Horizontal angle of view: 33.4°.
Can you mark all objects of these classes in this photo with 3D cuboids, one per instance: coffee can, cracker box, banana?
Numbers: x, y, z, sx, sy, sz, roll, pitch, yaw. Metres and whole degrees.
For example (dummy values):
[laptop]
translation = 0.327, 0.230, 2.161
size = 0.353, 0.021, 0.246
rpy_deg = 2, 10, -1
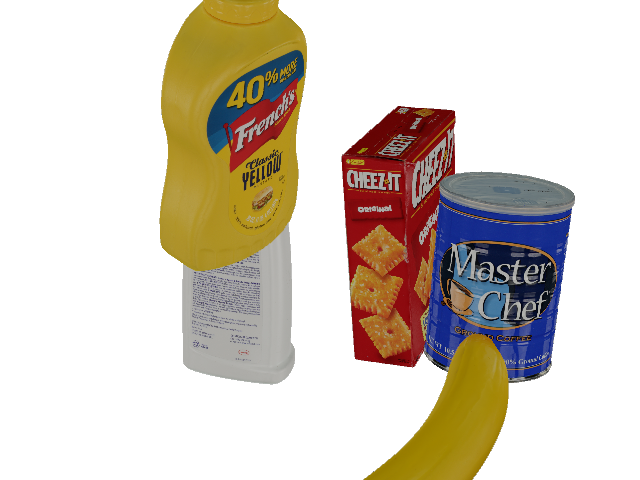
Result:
[coffee can]
translation = 0.138, 0.026, 0.834
size = 0.103, 0.140, 0.103
rpy_deg = 3, 17, -1
[cracker box]
translation = 0.085, -0.008, 1.058
size = 0.072, 0.214, 0.164
rpy_deg = 6, 25, 21
[banana]
translation = 0.053, 0.107, 0.557
size = 0.070, 0.037, 0.197
rpy_deg = 19, 40, 37

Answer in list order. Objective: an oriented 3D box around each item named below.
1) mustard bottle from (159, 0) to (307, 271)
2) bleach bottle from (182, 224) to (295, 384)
[mustard bottle]
translation = -0.049, -0.078, 0.615
size = 0.058, 0.192, 0.096
rpy_deg = 33, 46, 29
[bleach bottle]
translation = -0.065, -0.005, 0.909
size = 0.102, 0.251, 0.068
rpy_deg = 8, 23, 8
